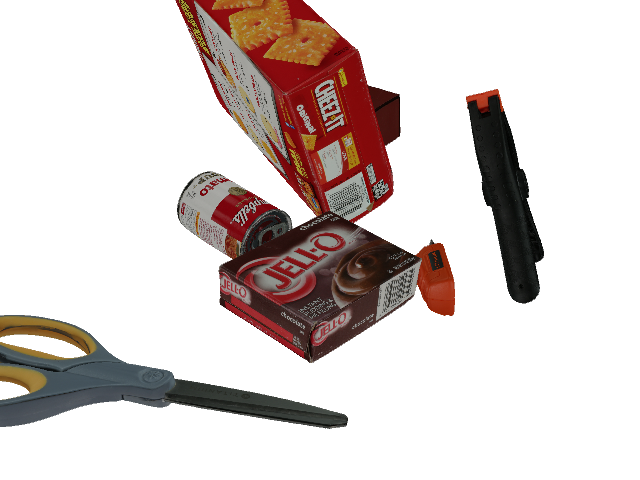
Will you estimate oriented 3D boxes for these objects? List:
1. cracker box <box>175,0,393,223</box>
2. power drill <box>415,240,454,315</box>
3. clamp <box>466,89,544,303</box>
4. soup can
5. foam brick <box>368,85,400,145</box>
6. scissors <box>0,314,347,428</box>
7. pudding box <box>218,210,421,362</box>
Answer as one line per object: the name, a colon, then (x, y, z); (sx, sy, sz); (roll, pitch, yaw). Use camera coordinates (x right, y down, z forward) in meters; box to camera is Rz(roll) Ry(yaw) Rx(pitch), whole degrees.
cracker box: (-0.033, -0.132, 0.861); (0.072, 0.164, 0.214); (-32, 51, -9)
power drill: (0.058, 0.056, 1.234); (0.187, 0.057, 0.184); (-2, 28, 0)
clamp: (0.153, -0.034, 0.874); (0.039, 0.171, 0.120); (-17, 20, 12)
soup can: (-0.087, -0.020, 1.074); (0.102, 0.068, 0.068); (31, 19, 35)
foam brick: (0.043, -0.138, 1.181); (0.078, 0.053, 0.051); (20, 38, 33)
scissors: (-0.097, 0.076, 0.507); (0.202, 0.016, 0.096); (15, 28, 26)
pudding box: (0.000, 0.028, 0.734); (0.090, 0.039, 0.113); (30, 39, 33)
